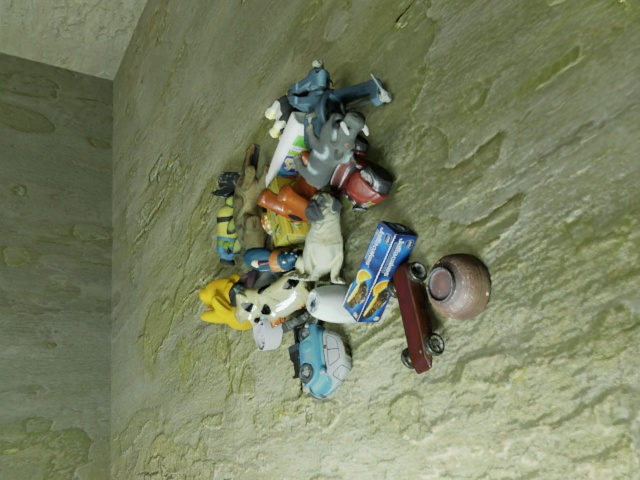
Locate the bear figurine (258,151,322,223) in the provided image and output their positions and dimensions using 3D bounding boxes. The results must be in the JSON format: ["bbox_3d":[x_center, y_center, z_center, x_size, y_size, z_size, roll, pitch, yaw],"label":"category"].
[{"bbox_3d":[-0.035,-0.143,1.217,0.120,0.132,0.196,2,68,52],"label":"bear figurine"}]

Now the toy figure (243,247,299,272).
[{"bbox_3d":[-0.110,0.045,1.260,0.155,0.057,0.064,5,59,36],"label":"toy figure"}]

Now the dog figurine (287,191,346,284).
[{"bbox_3d":[0.002,-0.003,1.176,0.172,0.121,0.190,170,105,-69],"label":"dog figurine"}]

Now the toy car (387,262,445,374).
[{"bbox_3d":[0.172,0.135,0.955,0.089,0.053,0.202,-48,43,47],"label":"toy car"}]

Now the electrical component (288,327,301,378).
[{"bbox_3d":[-0.029,0.252,1.219,0.048,0.075,0.119,-36,52,48],"label":"electrical component"}]

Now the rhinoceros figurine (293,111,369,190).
[{"bbox_3d":[0.021,-0.184,1.079,0.190,0.073,0.112,-52,54,37],"label":"rhinoceros figurine"}]

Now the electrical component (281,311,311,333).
[{"bbox_3d":[-0.057,0.196,1.278,0.021,0.063,0.094,60,150,13],"label":"electrical component"}]

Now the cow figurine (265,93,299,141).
[{"bbox_3d":[-0.082,-0.302,1.407,0.098,0.068,0.167,-40,53,38],"label":"cow figurine"}]

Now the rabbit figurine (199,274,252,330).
[{"bbox_3d":[-0.255,0.185,1.522,0.173,0.162,0.122,44,110,30],"label":"rabbit figurine"}]

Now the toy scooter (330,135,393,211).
[{"bbox_3d":[0.074,-0.122,1.123,0.135,0.075,0.184,-53,42,29],"label":"toy scooter"}]

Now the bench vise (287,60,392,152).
[{"bbox_3d":[0.045,-0.305,1.175,0.241,0.128,0.223,-9,64,33],"label":"bench vise"}]

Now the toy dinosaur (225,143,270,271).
[{"bbox_3d":[-0.188,-0.044,1.492,0.198,0.105,0.471,-29,61,58],"label":"toy dinosaur"}]

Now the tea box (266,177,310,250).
[{"bbox_3d":[-0.071,-0.064,1.313,0.068,0.098,0.170,-46,51,42],"label":"tea box"}]

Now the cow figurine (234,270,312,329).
[{"bbox_3d":[-0.116,0.137,1.254,0.195,0.085,0.127,-31,83,10],"label":"cow figurine"}]

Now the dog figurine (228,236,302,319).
[{"bbox_3d":[-0.132,0.080,1.366,0.192,0.108,0.219,18,95,36],"label":"dog figurine"}]

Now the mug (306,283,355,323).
[{"bbox_3d":[0.022,0.125,1.132,0.110,0.107,0.080,54,126,43],"label":"mug"}]

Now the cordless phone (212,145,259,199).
[{"bbox_3d":[-0.248,-0.206,1.641,0.147,0.088,0.184,12,83,57],"label":"cordless phone"}]

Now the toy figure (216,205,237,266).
[{"bbox_3d":[-0.273,-0.016,1.616,0.082,0.089,0.180,12,92,51],"label":"toy figure"}]

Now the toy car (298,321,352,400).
[{"bbox_3d":[0.016,0.249,1.134,0.103,0.109,0.162,-15,57,18],"label":"toy car"}]

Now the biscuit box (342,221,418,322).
[{"bbox_3d":[0.115,0.063,1.044,0.059,0.063,0.202,45,122,48],"label":"biscuit box"}]
